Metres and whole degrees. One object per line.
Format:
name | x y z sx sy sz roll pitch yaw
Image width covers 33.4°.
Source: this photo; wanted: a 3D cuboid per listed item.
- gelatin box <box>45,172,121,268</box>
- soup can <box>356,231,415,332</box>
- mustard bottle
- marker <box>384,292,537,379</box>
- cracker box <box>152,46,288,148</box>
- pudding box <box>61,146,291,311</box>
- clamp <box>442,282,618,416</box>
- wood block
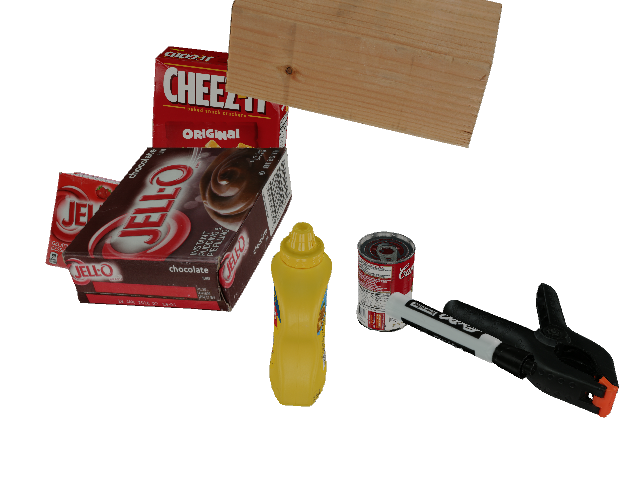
gelatin box | -0.162 -0.009 0.814 0.089 0.073 0.030 13 7 19
soup can | 0.077 0.050 1.274 0.068 0.102 0.068 0 31 0
mustard bottle | -0.019 0.064 1.033 0.058 0.192 0.096 4 38 1
marker | 0.096 0.065 0.737 0.121 0.020 0.020 24 15 37
cracker box | -0.128 -0.128 1.361 0.164 0.214 0.072 8 24 6
pudding box | -0.074 -0.009 0.583 0.090 0.039 0.113 2 34 19
clamp | 0.202 0.088 0.928 0.120 0.039 0.172 -20 41 -30
wood block | 0.035 -0.157 0.876 0.206 0.091 0.090 14 46 4
